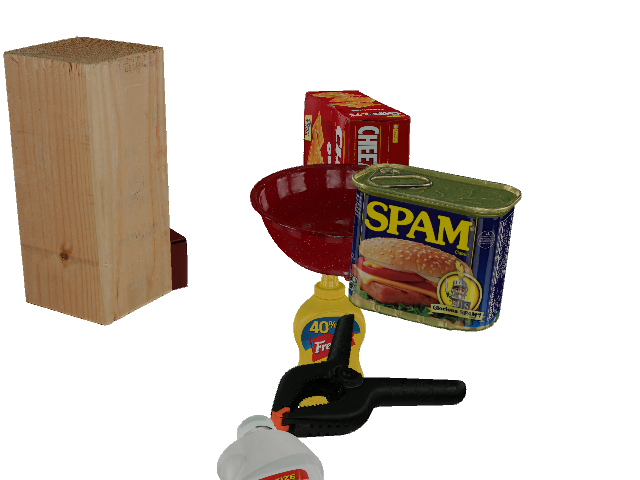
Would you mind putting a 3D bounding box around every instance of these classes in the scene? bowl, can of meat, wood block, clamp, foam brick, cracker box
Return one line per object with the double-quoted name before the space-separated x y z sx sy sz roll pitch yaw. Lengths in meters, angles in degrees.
"bowl" 0.020 -0.013 0.908 0.162 0.055 0.162 2 24 -1
"can of meat" 0.068 0.004 0.670 0.102 0.084 0.057 13 22 23
"wood block" -0.182 -0.050 0.853 0.091 0.206 0.090 13 23 28
"clamp" 0.034 0.147 1.046 0.165 0.036 0.209 25 31 27
"foam brick" -0.175 0.022 1.038 0.078 0.051 0.053 -14 24 -29
"cracker box" 0.033 -0.064 1.121 0.072 0.164 0.214 -3 15 -10

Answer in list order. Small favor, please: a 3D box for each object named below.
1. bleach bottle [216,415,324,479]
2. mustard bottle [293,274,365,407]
"bleach bottle" -0.034 0.210 0.721 0.102 0.068 0.251 -8 32 -8
"mustard bottle" 0.012 0.130 1.426 0.096 0.192 0.058 -2 18 -6
